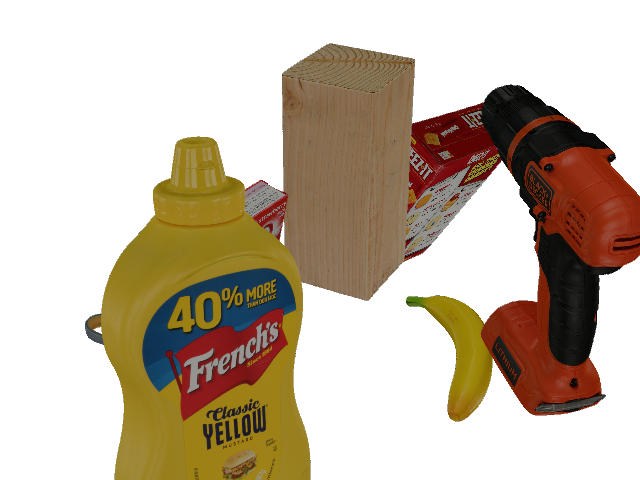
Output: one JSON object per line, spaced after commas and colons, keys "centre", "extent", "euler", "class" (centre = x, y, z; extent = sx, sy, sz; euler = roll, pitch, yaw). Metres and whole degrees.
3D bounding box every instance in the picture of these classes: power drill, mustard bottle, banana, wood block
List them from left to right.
{"centre": [-0.053, 0.047, 0.497], "extent": [0.096, 0.192, 0.058], "euler": [-12, 21, -30], "class": "mustard bottle"}
{"centre": [0.025, -0.062, 0.974], "extent": [0.091, 0.206, 0.090], "euler": [15, 34, 24], "class": "wood block"}
{"centre": [0.145, 0.114, 1.113], "extent": [0.069, 0.037, 0.198], "euler": [-24, 33, 5], "class": "banana"}
{"centre": [0.148, 0.007, 0.713], "extent": [0.057, 0.188, 0.184], "euler": [-9, 35, -11], "class": "power drill"}

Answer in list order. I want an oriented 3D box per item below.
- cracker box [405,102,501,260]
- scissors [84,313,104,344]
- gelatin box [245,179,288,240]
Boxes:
{"centre": [0.110, -0.054, 1.238], "extent": [0.163, 0.072, 0.214], "euler": [-22, -25, -47], "class": "cracker box"}
{"centre": [-0.125, 0.080, 1.038], "extent": [0.201, 0.016, 0.096], "euler": [3, 32, -3], "class": "scissors"}
{"centre": [-0.064, 0.007, 0.781], "extent": [0.030, 0.073, 0.089], "euler": [30, 41, 22], "class": "gelatin box"}
